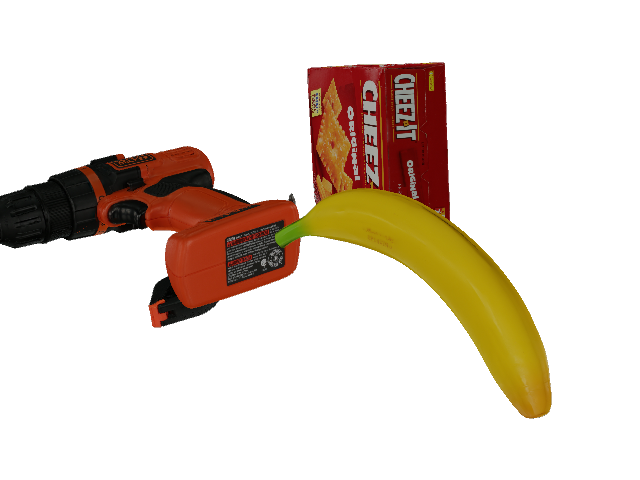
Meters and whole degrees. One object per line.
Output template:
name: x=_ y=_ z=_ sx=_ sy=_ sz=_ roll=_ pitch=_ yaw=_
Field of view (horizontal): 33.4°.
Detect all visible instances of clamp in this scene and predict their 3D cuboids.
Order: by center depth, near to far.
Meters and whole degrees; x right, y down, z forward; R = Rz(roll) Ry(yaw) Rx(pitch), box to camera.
clamp: x=-0.124 y=0.047 z=1.214 sx=0.120 sy=0.039 sz=0.171 roll=0 pitch=30 yaw=29

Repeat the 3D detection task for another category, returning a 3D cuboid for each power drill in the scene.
power drill: x=-0.120 y=-0.014 z=0.755 sx=0.184 sy=0.057 sz=0.188 roll=-20 pitch=31 yaw=-35

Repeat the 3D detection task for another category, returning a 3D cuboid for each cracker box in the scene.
cracker box: x=0.053 y=-0.095 z=1.071 sx=0.072 sy=0.164 sz=0.214 roll=-7 pitch=11 yaw=-18

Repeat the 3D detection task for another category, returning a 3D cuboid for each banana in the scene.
banana: x=0.065 y=0.022 z=0.626 sx=0.198 sy=0.070 sz=0.037 roll=35 pitch=17 yaw=25
